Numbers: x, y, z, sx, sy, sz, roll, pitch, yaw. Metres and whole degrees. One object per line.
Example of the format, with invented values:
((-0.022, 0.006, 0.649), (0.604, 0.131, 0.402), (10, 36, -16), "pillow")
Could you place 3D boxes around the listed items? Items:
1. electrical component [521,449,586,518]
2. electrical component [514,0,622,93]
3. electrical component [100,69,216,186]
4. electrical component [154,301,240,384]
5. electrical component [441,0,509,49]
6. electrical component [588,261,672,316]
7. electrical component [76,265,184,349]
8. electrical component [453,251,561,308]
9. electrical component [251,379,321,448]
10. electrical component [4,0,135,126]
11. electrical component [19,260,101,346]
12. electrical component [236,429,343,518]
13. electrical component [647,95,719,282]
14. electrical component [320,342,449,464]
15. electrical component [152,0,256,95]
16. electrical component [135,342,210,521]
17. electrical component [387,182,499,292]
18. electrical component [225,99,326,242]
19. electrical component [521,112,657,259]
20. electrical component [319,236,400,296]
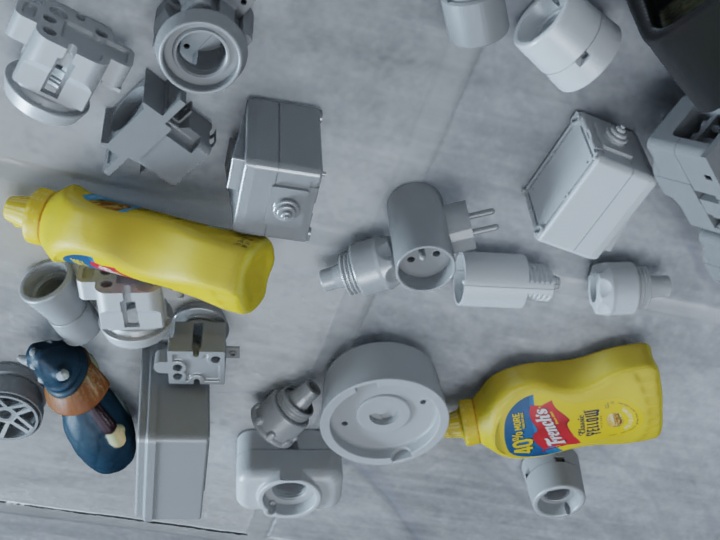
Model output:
((0.184, 0.201, 1.019), (0.055, 0.047, 0.055), (-2, 131, -3), "electrical component")
((0.134, -0.152, 0.703), (0.047, 0.055, 0.055), (34, 121, -25), "electrical component")
((-0.137, -0.095, 0.739), (0.081, 0.042, 0.064), (-37, 128, 25), "electrical component")
((-0.130, 0.059, 0.863), (0.066, 0.055, 0.048), (1, 131, -5), "electrical component")
((0.071, -0.178, 0.684), (0.040, 0.040, 0.078), (-13, 130, 7), "electrical component")
((0.217, 0.014, 0.861), (0.062, 0.043, 0.043), (-2, 131, -3), "electrical component")
((-0.174, 0.023, 0.828), (0.078, 0.058, 0.057), (-1, 128, -4), "electrical component")
((0.118, 0.008, 0.848), (0.081, 0.043, 0.043), (3, 131, -7), "electrical component")
((-0.060, 0.120, 0.932), (0.048, 0.048, 0.062), (34, 114, -29), "electrical component")
((-0.194, -0.131, 0.693), (0.078, 0.058, 0.057), (24, 122, -23), "electrical component")
((-0.230, 0.029, 0.840), (0.044, 0.044, 0.065), (-16, 135, 9), "electrical component")
((-0.064, 0.184, 0.976), (0.095, 0.059, 0.053), (1, 131, -6), "electrical component")
((0.283, -0.060, 0.758), (0.105, 0.060, 0.186), (-49, 126, -11), "electrical component")
((0.019, 0.108, 0.915), (0.108, 0.060, 0.108), (-2, 131, -3), "electrical component")
((-0.100, -0.149, 0.685), (0.058, 0.057, 0.078), (35, 120, -29), "electrical component")
((-0.155, 0.134, 0.892), (0.056, 0.108, 0.108), (2, 131, -11), "electrical component")
((0.062, -0.029, 0.788), (0.079, 0.077, 0.043), (-13, 130, 6), "electrical component")
((-0.060, -0.065, 0.734), (0.061, 0.096, 0.061), (8, 130, -11), "electrical component")
((0.171, -0.064, 0.777), (0.061, 0.061, 0.096), (18, 127, -19), "electrical component")
((0.000, 0.000, 0.832), (0.062, 0.043, 0.043), (-17, 130, 12), "electrical component")
